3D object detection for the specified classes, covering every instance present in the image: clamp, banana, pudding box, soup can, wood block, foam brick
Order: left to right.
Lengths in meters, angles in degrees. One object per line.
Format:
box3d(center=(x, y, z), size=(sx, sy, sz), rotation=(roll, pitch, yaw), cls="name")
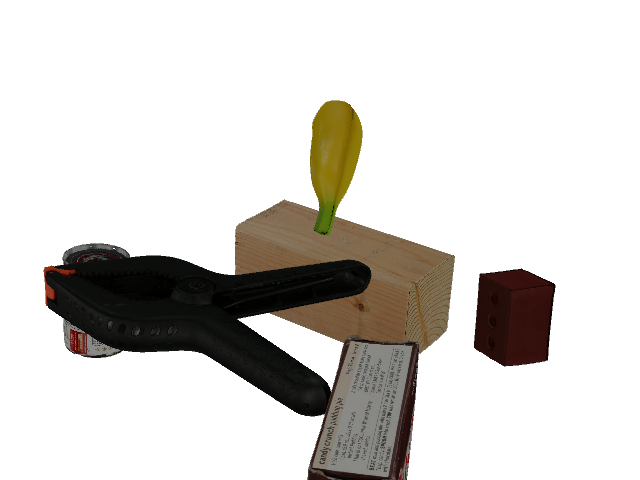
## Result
box3d(center=(-0.234, 0.063, 1.112), size=(0.068, 0.102, 0.068), rotation=(4, 22, -2), cls="soup can")
box3d(center=(-0.071, 0.040, 0.682), size=(0.210, 0.036, 0.164), rotation=(11, 26, 14), cls="clamp")
box3d(center=(0.008, -0.076, 0.839), size=(0.037, 0.070, 0.197), rotation=(24, 24, -8), cls="banana")
box3d(center=(0.020, 0.039, 1.080), size=(0.206, 0.091, 0.090), rotation=(19, 31, 30), cls="wood block")
box3d(center=(0.018, 0.106, 0.464), size=(0.039, 0.090, 0.113), rotation=(6, 24, 5), cls="pudding box")
box3d(center=(0.181, 0.072, 0.999), size=(0.051, 0.078, 0.053), rotation=(-7, 18, -26), cls="foam brick")
